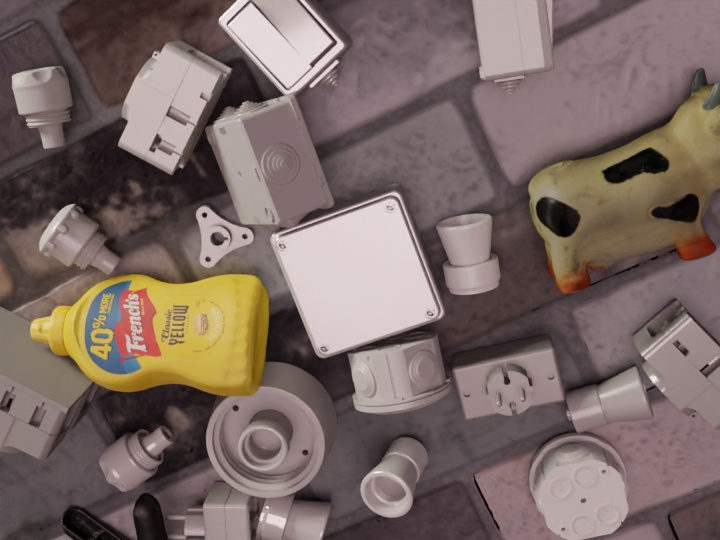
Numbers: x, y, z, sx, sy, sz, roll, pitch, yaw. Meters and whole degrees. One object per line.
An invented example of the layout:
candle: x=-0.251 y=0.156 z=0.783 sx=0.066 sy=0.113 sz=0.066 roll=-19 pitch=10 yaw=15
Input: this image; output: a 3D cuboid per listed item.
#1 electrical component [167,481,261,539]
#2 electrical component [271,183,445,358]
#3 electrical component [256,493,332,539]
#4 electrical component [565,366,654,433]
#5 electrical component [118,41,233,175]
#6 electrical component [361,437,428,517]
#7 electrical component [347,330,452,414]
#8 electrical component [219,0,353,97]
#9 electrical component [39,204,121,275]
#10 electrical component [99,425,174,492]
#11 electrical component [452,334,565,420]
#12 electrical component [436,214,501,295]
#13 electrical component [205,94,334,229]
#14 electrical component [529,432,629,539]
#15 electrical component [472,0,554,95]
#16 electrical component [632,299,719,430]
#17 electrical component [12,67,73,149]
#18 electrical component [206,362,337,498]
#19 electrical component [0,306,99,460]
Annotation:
electrical component: x=-0.128 y=0.222 z=0.928 sx=0.077 sy=0.047 sz=0.065 roll=-1 pitch=104 yaw=5
electrical component: x=0.000 y=0.000 z=0.855 sx=0.109 sy=0.056 sz=0.108 roll=-19 pitch=102 yaw=9
electrical component: x=-0.056 y=0.214 z=0.921 sx=0.055 sy=0.045 sz=0.045 roll=16 pitch=105 yaw=1
electrical component: x=0.200 y=0.108 z=0.874 sx=0.065 sy=0.044 sz=0.044 roll=-18 pitch=102 yaw=14
electrical component: x=-0.147 y=-0.129 z=0.838 sx=0.056 sy=0.050 sz=0.089 roll=28 pitch=105 yaw=-3
electrical component: x=0.032 y=0.168 z=0.890 sx=0.044 sy=0.065 sz=0.044 roll=9 pitch=116 yaw=18
electrical component: x=0.031 y=0.082 z=0.862 sx=0.080 sy=0.080 sz=0.051 roll=-11 pitch=97 yaw=8
electrical component: x=-0.051 y=-0.174 z=0.812 sx=0.062 sy=0.061 sz=0.096 roll=-41 pitch=97 yaw=13
electrical component: x=-0.226 y=-0.020 z=0.877 sx=0.062 sy=0.048 sz=0.048 roll=36 pitch=105 yaw=-12
electrical component: x=-0.188 y=0.157 z=0.919 sx=0.062 sy=0.043 sz=0.043 roll=-36 pitch=99 yaw=12
electrical component: x=0.119 y=0.092 z=0.858 sx=0.083 sy=0.075 sz=0.047 roll=-13 pitch=103 yaw=8
electrical component: x=0.086 y=-0.013 z=0.850 sx=0.045 sy=0.045 sz=0.055 roll=-9 pitch=104 yaw=7
electrical component: x=-0.071 y=-0.080 z=0.819 sx=0.048 sy=0.100 sz=0.099 roll=-25 pitch=103 yaw=-23
electrical component: x=0.182 y=0.179 z=0.888 sx=0.080 sy=0.051 sz=0.080 roll=1 pitch=104 yaw=4
electrical component: x=0.115 y=-0.179 z=0.796 sx=0.061 sy=0.061 sz=0.096 roll=-8 pitch=103 yaw=7
electrical component: x=0.264 y=0.077 z=0.854 sx=0.089 sy=0.050 sz=0.056 roll=44 pitch=104 yaw=-6
electrical component: x=-0.248 y=-0.128 z=0.851 sx=0.043 sy=0.043 sz=0.062 roll=-7 pitch=105 yaw=7
electrical component: x=-0.076 y=0.137 z=0.895 sx=0.108 sy=0.060 sz=0.108 roll=1 pitch=104 yaw=5
electrical component: x=-0.315 y=0.076 z=0.877 sx=0.186 sy=0.105 sz=0.060 roll=27 pitch=105 yaw=-2
